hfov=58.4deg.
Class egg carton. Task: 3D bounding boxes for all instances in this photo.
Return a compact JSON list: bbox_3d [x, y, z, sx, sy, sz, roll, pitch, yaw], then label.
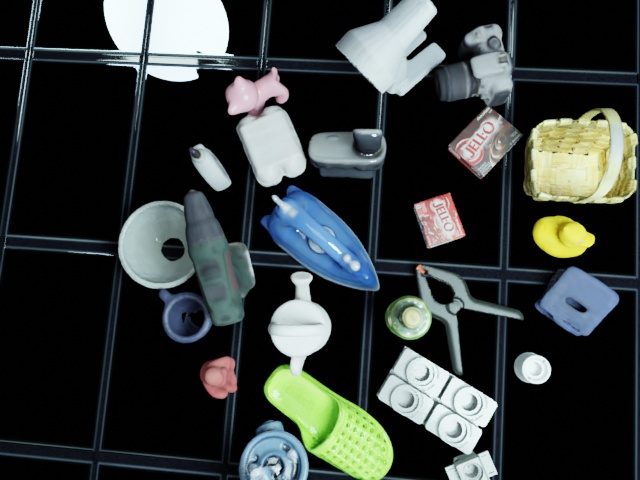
[{"bbox_3d":[-0.093,-0.183,1.115,0.107,0.069,0.150,-24,81,1],"label":"egg carton"}]

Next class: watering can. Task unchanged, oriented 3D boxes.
[{"bbox_3d":[-0.039,0.147,1.004,0.101,0.194,0.173,-18,81,2],"label":"watering can"}]

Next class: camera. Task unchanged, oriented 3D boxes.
[{"bbox_3d":[0.288,-0.328,1.092,0.136,0.101,0.143,-12,82,2],"label":"camera"}]

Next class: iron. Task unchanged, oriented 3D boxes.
[{"bbox_3d":[0.010,0.004,1.046,0.258,0.141,0.119,39,87,8],"label":"iron"}]

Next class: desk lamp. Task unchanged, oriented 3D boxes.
[{"bbox_3d":[0.134,-0.351,1.049,0.203,0.213,0.118,-42,81,-2],"label":"desk lamp"}]

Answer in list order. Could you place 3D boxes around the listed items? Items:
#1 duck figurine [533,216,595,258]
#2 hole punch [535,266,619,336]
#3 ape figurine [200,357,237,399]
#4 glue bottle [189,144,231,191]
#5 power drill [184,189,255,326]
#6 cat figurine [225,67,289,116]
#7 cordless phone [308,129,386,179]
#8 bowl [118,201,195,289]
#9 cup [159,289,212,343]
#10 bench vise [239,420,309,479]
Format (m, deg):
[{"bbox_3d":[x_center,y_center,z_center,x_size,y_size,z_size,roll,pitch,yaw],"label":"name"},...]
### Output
[{"bbox_3d":[0.448,-0.010,1.046,0.104,0.086,0.077,21,84,7],"label":"duck figurine"},{"bbox_3d":[0.459,0.112,1.026,0.108,0.091,0.101,34,86,8],"label":"hole punch"},{"bbox_3d":[-0.188,0.251,1.052,0.076,0.092,0.078,30,85,8],"label":"ape figurine"},{"bbox_3d":[-0.213,-0.144,1.065,0.037,0.173,0.078,-31,81,0],"label":"glue bottle"},{"bbox_3d":[-0.179,0.038,1.021,0.075,0.208,0.229,-16,81,2],"label":"power drill"},{"bbox_3d":[-0.129,-0.288,1.107,0.128,0.118,0.067,-35,81,-1],"label":"cat figurine"},{"bbox_3d":[0.049,-0.177,1.046,0.147,0.185,0.094,-1,82,4],"label":"cordless phone"},{"bbox_3d":[-0.294,0.012,1.100,0.167,0.075,0.167,-1,82,4],"label":"bowl"},{"bbox_3d":[-0.246,0.136,1.070,0.117,0.095,0.092,42,87,8],"label":"cup"},{"bbox_3d":[-0.058,0.415,0.956,0.121,0.220,0.207,-38,81,-1],"label":"bench vise"}]
